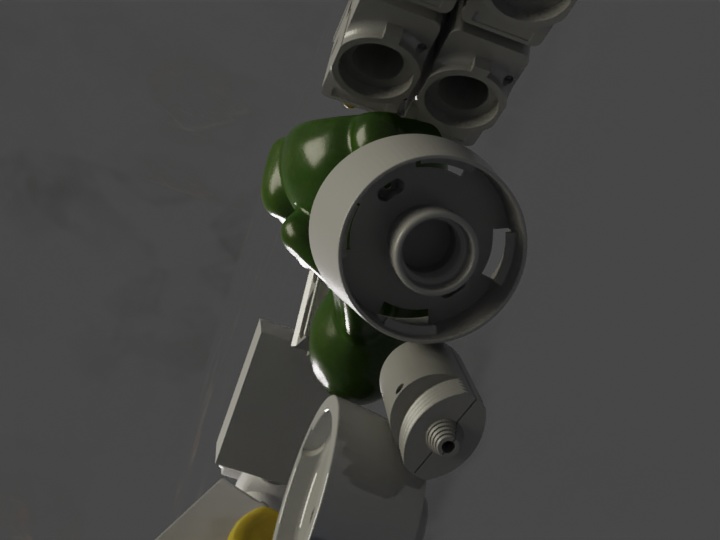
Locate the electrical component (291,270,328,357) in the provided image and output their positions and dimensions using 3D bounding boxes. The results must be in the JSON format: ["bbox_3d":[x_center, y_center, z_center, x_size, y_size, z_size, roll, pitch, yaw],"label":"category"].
[{"bbox_3d":[0.000,0.000,0.751,0.079,0.063,0.121,136,148,-69],"label":"electrical component"}]

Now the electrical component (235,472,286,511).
[{"bbox_3d":[-0.083,0.196,0.929,0.077,0.044,0.079,121,165,-54],"label":"electrical component"}]

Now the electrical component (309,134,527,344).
[{"bbox_3d":[0.028,-0.014,0.516,0.064,0.099,0.099,-124,53,-72],"label":"electrical component"}]

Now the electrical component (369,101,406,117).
[{"bbox_3d":[0.023,-0.110,0.889,0.073,0.052,0.138,-88,19,-61],"label":"electrical component"}]

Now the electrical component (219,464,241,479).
[{"bbox_3d":[-0.101,0.170,1.035,0.096,0.062,0.061,-167,96,-81],"label":"electrical component"}]

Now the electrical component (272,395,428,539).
[{"bbox_3d":[-0.001,0.122,0.530,0.108,0.060,0.108,-161,90,-81],"label":"electrical component"}]

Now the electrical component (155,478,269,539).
[{"bbox_3d":[-0.126,0.243,0.861,0.109,0.056,0.108,-40,-30,-44],"label":"electrical component"}]

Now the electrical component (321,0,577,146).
[{"bbox_3d":[0.055,-0.157,0.618,0.186,0.105,0.060,121,164,-55],"label":"electrical component"}]

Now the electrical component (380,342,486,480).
[{"bbox_3d":[0.034,0.064,0.490,0.081,0.043,0.043,-107,36,-75],"label":"electrical component"}]
